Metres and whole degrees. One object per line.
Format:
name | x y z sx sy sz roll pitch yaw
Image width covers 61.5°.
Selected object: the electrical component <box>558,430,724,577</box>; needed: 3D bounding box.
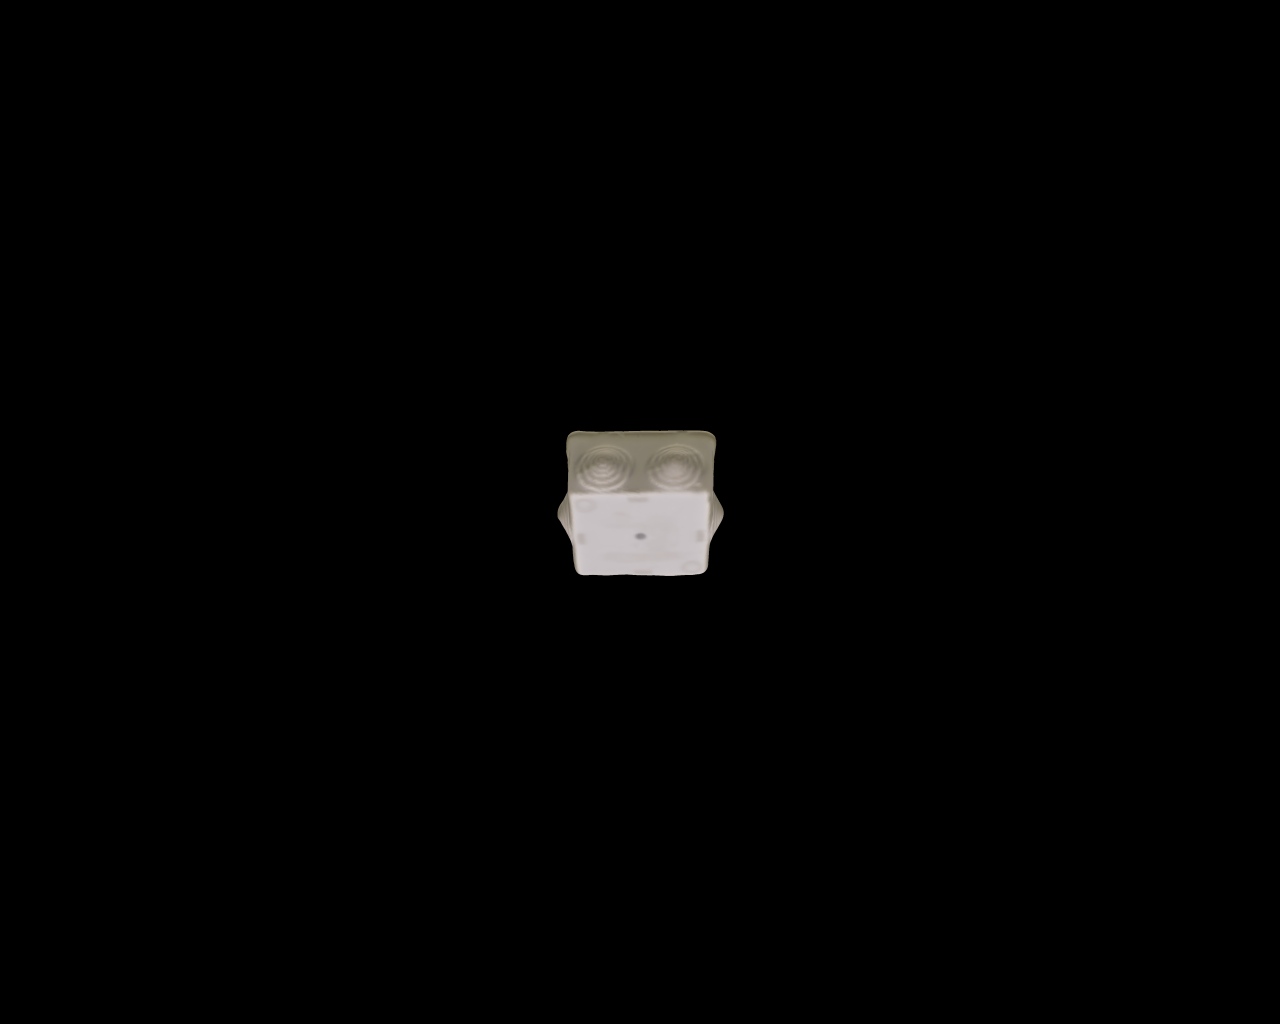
electrical component | 0.001 -0.003 0.650 0.100 0.048 0.099 0 -39 0
